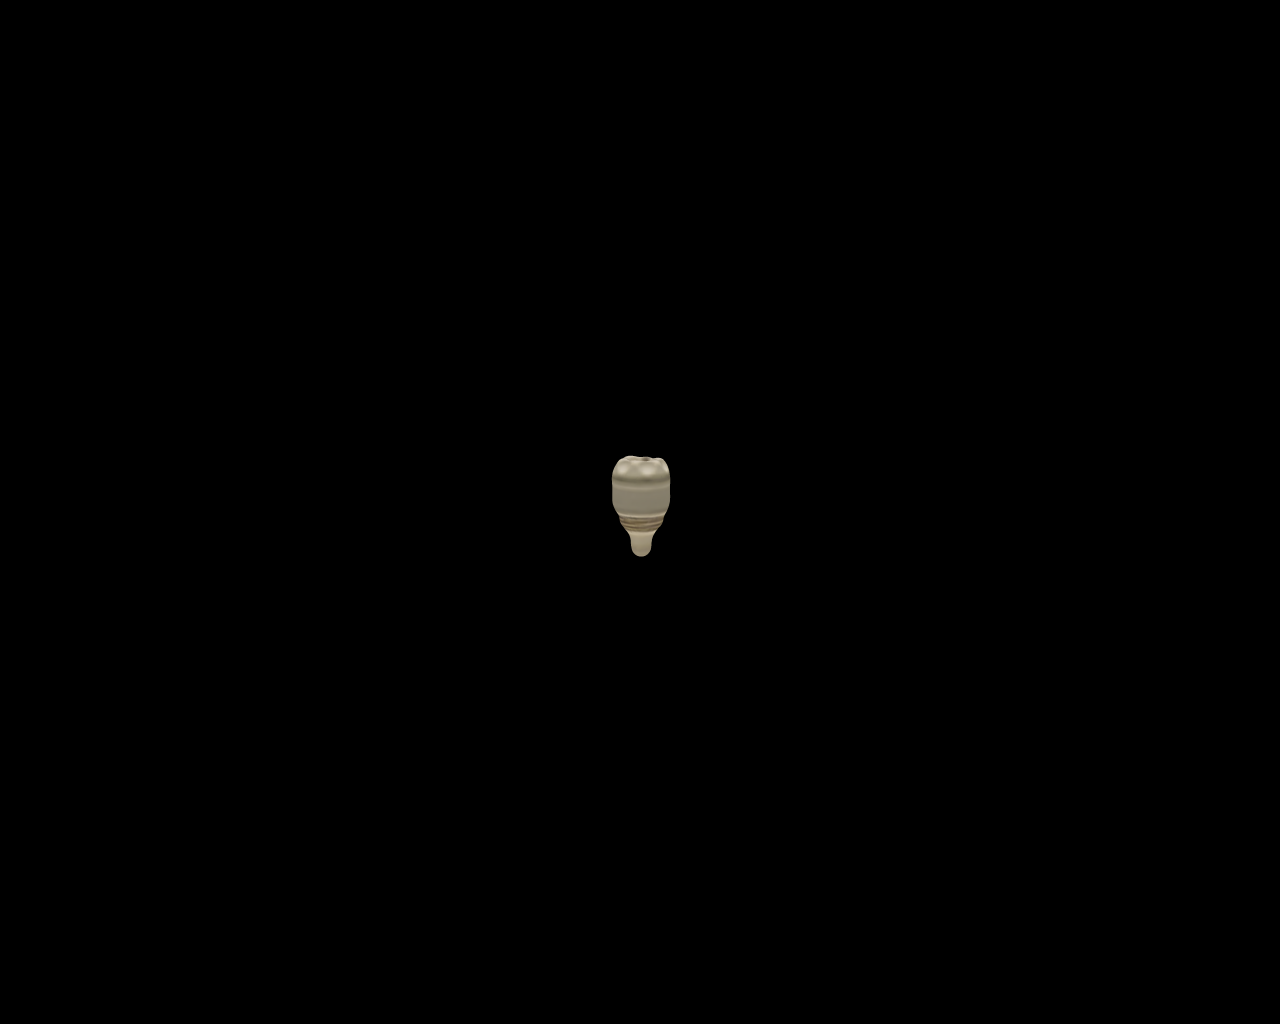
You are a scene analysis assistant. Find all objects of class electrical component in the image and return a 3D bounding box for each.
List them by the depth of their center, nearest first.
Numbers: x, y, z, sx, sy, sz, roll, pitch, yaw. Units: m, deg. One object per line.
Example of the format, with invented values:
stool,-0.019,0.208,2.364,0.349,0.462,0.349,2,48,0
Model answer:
electrical component,0.001,-0.003,0.650,0.035,0.061,0.035,0,11,0
